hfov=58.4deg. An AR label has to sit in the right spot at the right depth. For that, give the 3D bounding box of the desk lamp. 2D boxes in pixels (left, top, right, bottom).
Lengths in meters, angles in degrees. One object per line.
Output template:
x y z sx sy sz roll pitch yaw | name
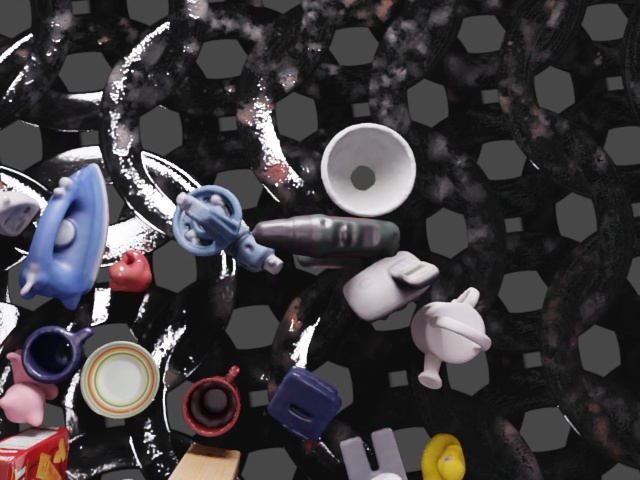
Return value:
0.107 0.428 0.899 0.118 0.213 0.203 -17 85 -5 | desk lamp

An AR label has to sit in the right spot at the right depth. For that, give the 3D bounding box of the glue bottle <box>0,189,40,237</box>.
-0.522 -0.051 0.930 0.037 0.173 0.078 36 83 1 | glue bottle

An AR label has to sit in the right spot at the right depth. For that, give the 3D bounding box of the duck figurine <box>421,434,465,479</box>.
0.217 0.390 0.974 0.077 0.086 0.105 14 83 -2 | duck figurine

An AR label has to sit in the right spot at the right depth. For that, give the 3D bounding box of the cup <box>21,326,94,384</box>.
-0.419 0.180 0.952 0.118 0.095 0.092 -33 87 -6 | cup

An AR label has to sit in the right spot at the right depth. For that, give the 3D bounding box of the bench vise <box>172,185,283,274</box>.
-0.150 -0.024 0.927 0.207 0.219 0.121 16 83 -2 | bench vise

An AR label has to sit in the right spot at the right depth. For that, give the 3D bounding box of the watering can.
0.218 0.160 0.944 0.101 0.194 0.173 8 83 -2 | watering can

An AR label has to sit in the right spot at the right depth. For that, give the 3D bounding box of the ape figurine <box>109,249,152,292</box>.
-0.329 0.056 0.972 0.078 0.092 0.076 -42 88 -7 | ape figurine

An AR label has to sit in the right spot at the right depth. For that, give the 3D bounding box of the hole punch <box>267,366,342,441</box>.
-0.026 0.281 0.968 0.108 0.091 0.101 30 83 0 | hole punch

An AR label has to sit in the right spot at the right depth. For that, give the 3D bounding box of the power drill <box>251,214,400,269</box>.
0.009 0.003 0.940 0.229 0.208 0.076 0 84 -3 | power drill

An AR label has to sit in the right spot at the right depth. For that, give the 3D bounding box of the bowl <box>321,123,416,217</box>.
0.083 -0.119 1.025 0.167 0.074 0.167 0 84 -3 | bowl

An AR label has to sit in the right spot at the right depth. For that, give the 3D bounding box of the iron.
-0.429 -0.019 0.949 0.118 0.141 0.258 13 83 -2 | iron

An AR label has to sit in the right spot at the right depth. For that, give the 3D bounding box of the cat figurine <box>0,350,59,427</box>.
-0.480 0.240 0.930 0.067 0.117 0.128 -15 85 -5 | cat figurine

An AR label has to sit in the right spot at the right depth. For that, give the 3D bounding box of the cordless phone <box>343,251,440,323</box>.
0.120 0.077 0.951 0.147 0.185 0.094 -33 87 -6 | cordless phone
